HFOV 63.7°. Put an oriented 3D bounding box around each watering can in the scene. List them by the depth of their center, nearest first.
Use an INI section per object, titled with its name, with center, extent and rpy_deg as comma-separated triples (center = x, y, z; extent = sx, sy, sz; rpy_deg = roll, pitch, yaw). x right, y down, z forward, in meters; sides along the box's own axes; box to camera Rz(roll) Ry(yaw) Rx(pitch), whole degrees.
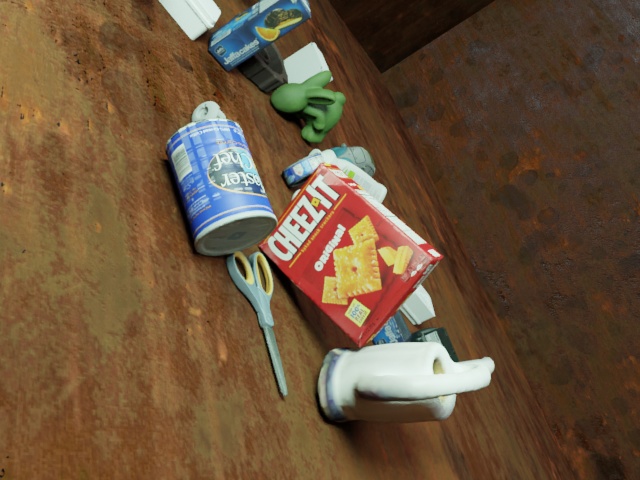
[watering can]
center = 0.134, 0.200, 0.741
extent = 0.345, 0.223, 0.105
rpy_deg = 21, 62, -63

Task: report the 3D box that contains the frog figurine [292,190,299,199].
[frog figurine]
center = 0.003, -0.046, 0.914
extent = 0.138, 0.121, 0.160
rpy_deg = 33, 20, 23
